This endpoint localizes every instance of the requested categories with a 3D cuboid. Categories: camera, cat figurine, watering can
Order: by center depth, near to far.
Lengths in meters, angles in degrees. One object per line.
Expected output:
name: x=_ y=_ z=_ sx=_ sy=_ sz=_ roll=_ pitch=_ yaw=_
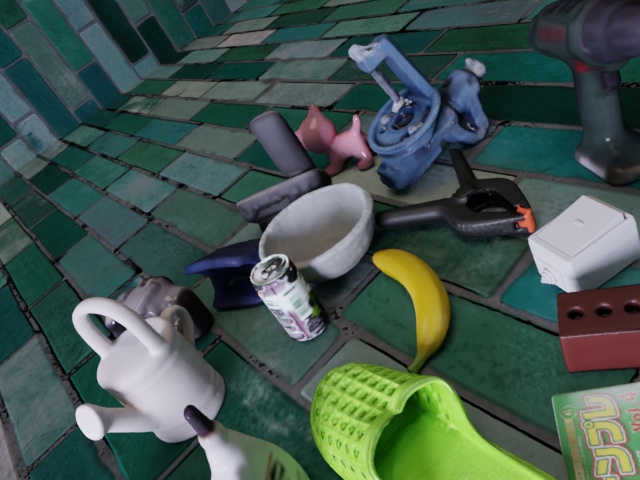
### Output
watering can: x=-0.200 y=0.141 z=0.643 sx=0.100 sy=0.194 sz=0.172 roll=-23 pitch=34 yaw=14
camera: x=-0.245 y=0.125 z=0.787 sx=0.142 sy=0.101 sz=0.137 roll=-9 pitch=39 yaw=32
cat figurine: x=0.020 y=-0.171 z=0.946 sx=0.127 sy=0.118 sz=0.067 roll=-9 pitch=39 yaw=32

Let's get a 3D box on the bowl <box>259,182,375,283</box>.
bowl: x=0.007 y=0.003 z=0.765 sx=0.167 sy=0.075 sz=0.167 roll=-22 pitch=34 yaw=16

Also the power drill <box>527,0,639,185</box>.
power drill: x=0.310 y=-0.169 z=0.616 sx=0.075 sy=0.209 sz=0.229 roll=-29 pitch=33 yaw=5

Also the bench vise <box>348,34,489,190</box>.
bench vise: x=0.131 y=-0.208 z=0.806 sx=0.121 sy=0.220 sz=0.208 roll=13 pitch=54 yaw=48

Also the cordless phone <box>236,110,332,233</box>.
cordless phone: x=-0.074 y=-0.102 z=0.870 sx=0.147 sy=0.185 sz=0.094 roll=-23 pitch=34 yaw=13

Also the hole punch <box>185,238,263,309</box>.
hole punch: x=-0.123 y=0.034 z=0.817 sx=0.108 sy=0.091 sz=0.101 roll=-12 pitch=38 yaw=29

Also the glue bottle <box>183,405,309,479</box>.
glue bottle: x=-0.062 y=0.192 z=0.479 sx=0.037 sy=0.173 sz=0.078 roll=-22 pitch=34 yaw=16
